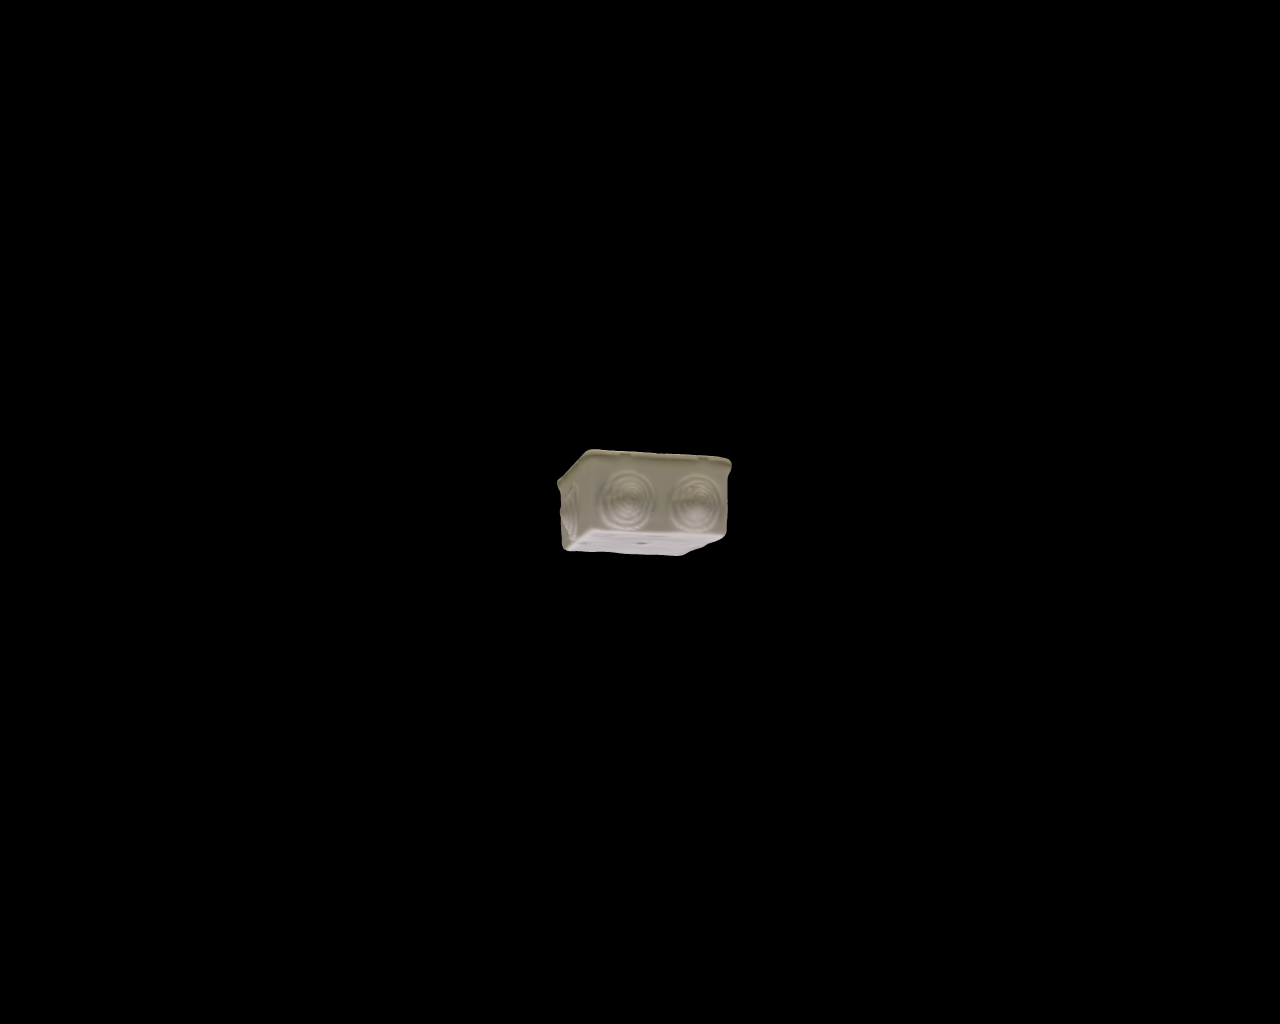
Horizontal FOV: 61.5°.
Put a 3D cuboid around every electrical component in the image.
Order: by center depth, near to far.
[{"bbox_3d":[0.001,-0.003,0.650,0.100,0.048,0.099,3,-11,-16],"label":"electrical component"}]
